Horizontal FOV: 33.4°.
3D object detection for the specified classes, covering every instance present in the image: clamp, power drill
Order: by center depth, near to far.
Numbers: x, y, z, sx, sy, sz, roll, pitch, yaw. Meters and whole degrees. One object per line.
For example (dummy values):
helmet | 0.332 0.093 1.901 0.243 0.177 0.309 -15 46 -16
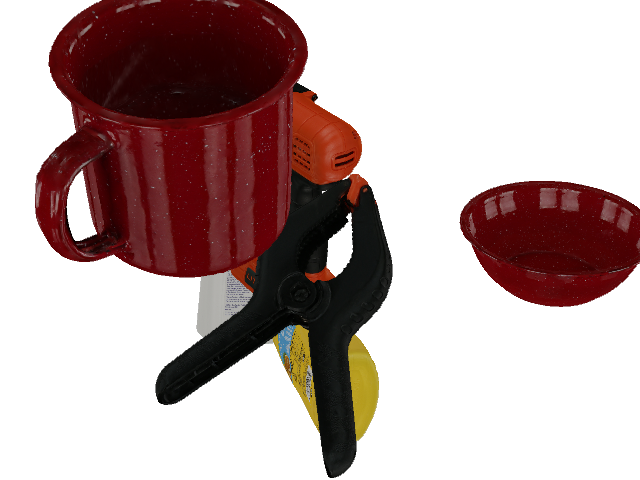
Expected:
clamp | -0.002 0.046 0.601 0.120 0.171 0.039 30 -13 16
power drill | -0.039 -0.042 0.856 0.057 0.188 0.185 -23 40 -28

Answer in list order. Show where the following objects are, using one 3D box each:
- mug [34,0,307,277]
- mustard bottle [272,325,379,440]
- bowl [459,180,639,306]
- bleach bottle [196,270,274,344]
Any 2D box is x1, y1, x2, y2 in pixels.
mug | -0.059 -0.033 0.406 0.093 0.081 0.117 27 49 25
mustard bottle | -0.005 0.101 1.004 0.058 0.096 0.192 -6 26 -18
bowl | 0.196 0.009 0.900 0.162 0.055 0.162 0 30 0
bleach bottle | -0.077 -0.010 1.189 0.102 0.251 0.068 -1 18 -31
